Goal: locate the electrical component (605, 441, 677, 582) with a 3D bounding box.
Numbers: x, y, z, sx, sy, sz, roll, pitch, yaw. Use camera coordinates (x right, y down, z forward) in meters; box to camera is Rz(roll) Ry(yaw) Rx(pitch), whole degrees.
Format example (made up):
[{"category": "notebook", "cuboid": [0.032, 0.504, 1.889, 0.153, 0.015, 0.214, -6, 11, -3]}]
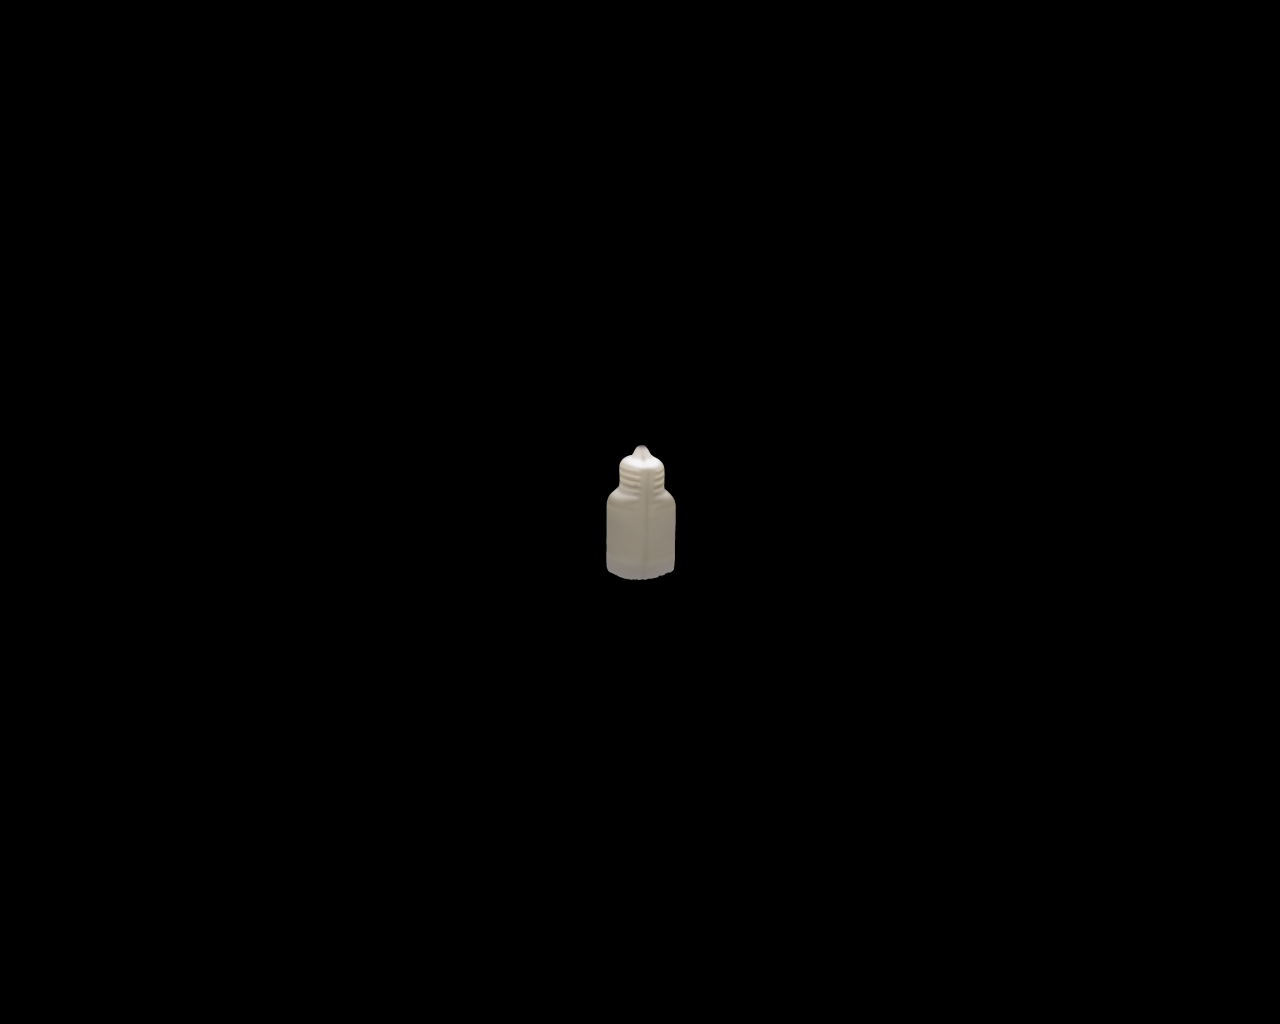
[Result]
[{"category": "electrical component", "cuboid": [0.001, -0.003, 0.650, 0.043, 0.080, 0.043, 0, 15, 0]}]
